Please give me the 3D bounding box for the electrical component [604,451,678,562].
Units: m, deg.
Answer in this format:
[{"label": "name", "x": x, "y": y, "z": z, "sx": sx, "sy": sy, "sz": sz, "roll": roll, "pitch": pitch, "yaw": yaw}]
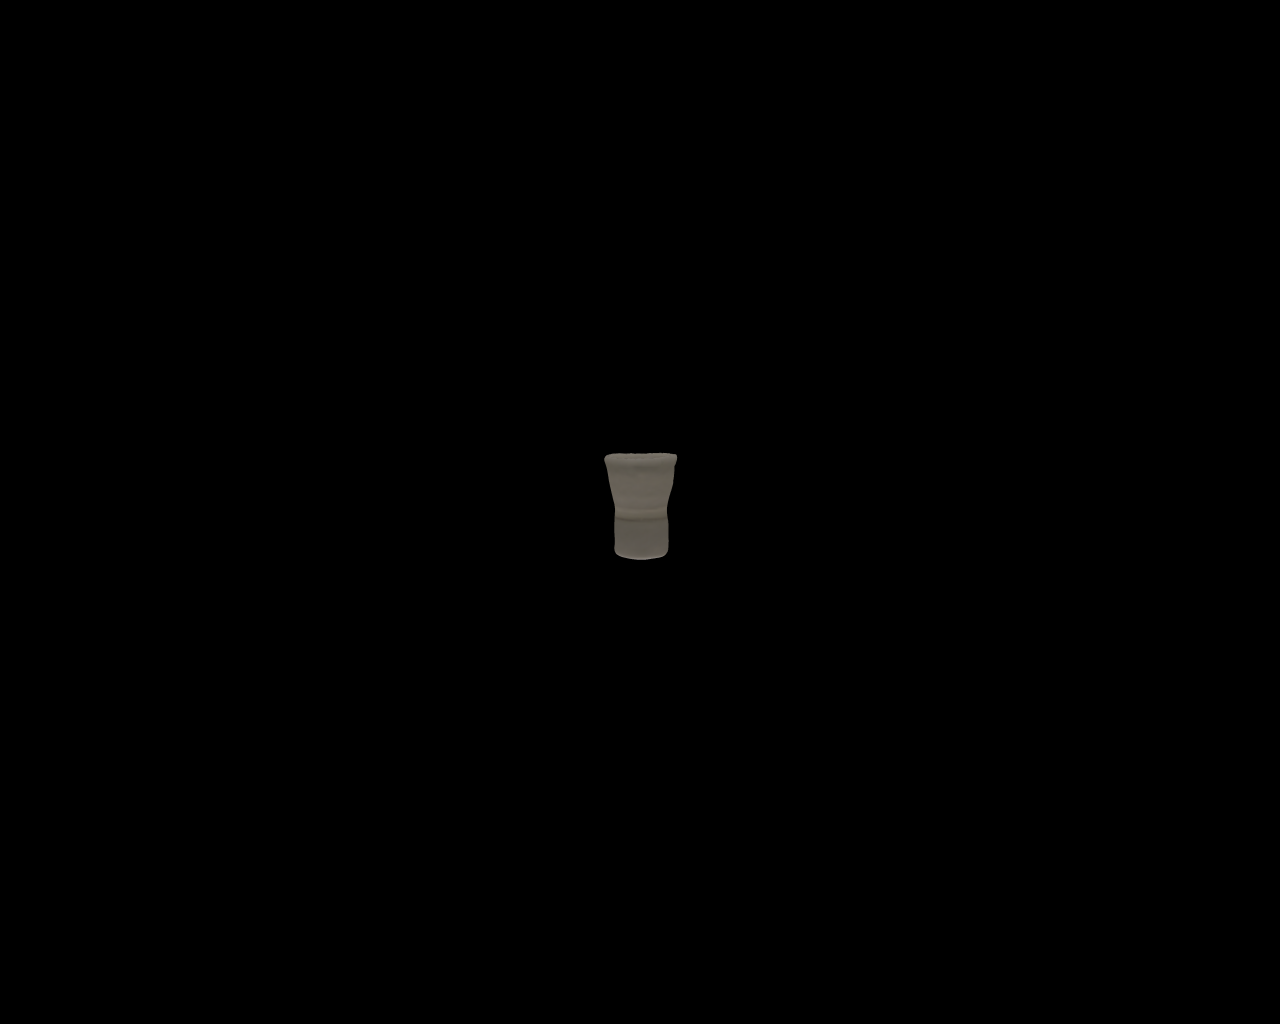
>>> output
[{"label": "electrical component", "x": 0.001, "y": -0.003, "z": 0.650, "sx": 0.044, "sy": 0.065, "sz": 0.044, "roll": 0, "pitch": 9, "yaw": 0}]
